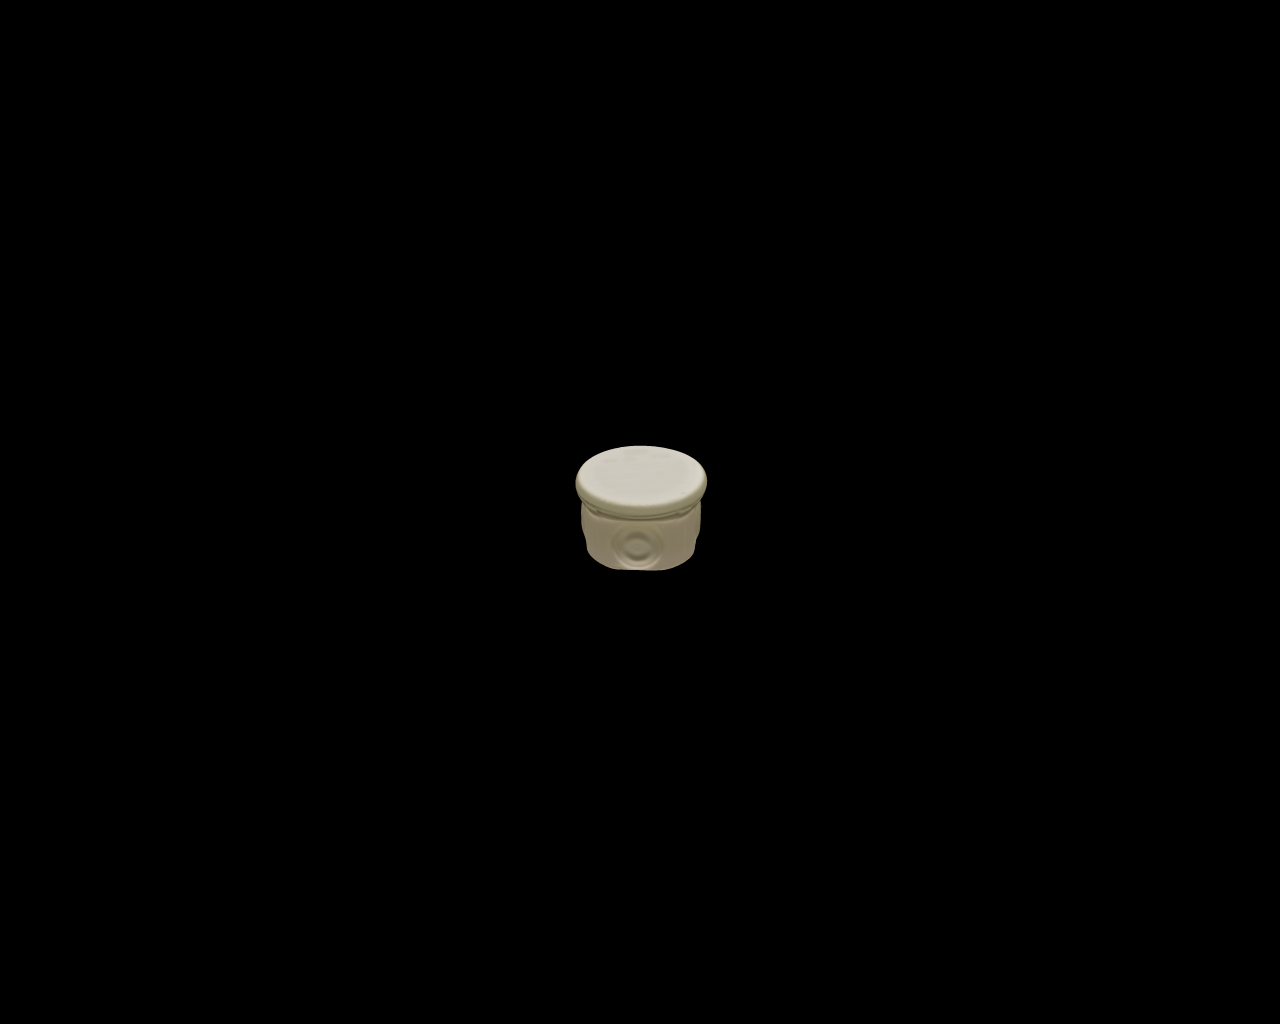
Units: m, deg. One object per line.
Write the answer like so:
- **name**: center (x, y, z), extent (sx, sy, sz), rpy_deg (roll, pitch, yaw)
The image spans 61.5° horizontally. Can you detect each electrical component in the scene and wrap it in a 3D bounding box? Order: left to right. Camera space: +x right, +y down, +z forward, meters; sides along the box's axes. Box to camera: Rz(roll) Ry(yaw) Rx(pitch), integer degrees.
- **electrical component**: center (0.001, -0.003, 0.650), extent (0.080, 0.050, 0.080), rpy_deg (0, 31, 0)
